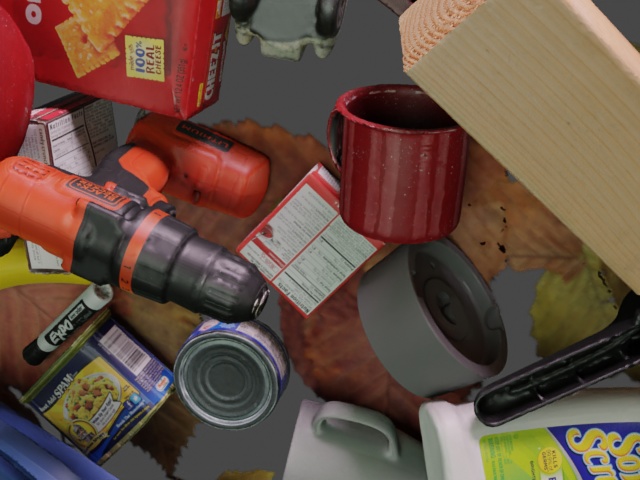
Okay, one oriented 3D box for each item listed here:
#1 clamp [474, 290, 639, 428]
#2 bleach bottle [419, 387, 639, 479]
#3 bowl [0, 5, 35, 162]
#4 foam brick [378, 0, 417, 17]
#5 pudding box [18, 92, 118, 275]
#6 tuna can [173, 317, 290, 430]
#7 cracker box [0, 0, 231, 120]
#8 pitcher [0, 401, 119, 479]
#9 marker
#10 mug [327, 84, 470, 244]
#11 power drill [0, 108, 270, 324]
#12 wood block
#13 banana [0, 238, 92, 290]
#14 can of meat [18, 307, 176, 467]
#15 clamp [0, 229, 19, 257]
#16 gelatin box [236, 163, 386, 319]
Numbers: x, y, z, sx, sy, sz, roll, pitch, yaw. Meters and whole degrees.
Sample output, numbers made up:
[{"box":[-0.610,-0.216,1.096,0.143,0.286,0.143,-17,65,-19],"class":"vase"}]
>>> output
[{"box":[0.212,0.057,0.635,0.165,0.209,0.036,0,119,60],"class":"clamp"},{"box":[0.198,0.136,0.706,0.250,0.068,0.102,-9,94,-6],"class":"bleach bottle"},{"box":[-0.225,-0.089,0.679,0.055,0.162,0.162,10,122,-37],"class":"bowl"},{"box":[0.079,-0.172,0.664,0.053,0.051,0.078,37,115,-1],"class":"foam brick"},{"box":[-0.179,-0.043,0.763,0.039,0.090,0.113,1,110,20],"class":"pudding box"},{"box":[-0.068,0.101,0.816,0.086,0.033,0.086,4,110,11],"class":"tuna can"},{"box":[-0.165,-0.188,0.716,0.214,0.072,0.164,16,114,10],"class":"cracker box"},{"box":[-0.235,0.197,0.813,0.243,0.144,0.149,28,95,30],"class":"pitcher"},{"box":[-0.200,0.067,0.837,0.020,0.020,0.121,48,128,-5],"class":"marker"},{"box":[0.046,-0.053,0.705,0.117,0.093,0.081,26,124,39],"class":"mug"},{"box":[-0.097,-0.021,0.696,0.184,0.187,0.057,25,113,7],"class":"power drill"},{"box":[0.150,-0.077,0.628,0.206,0.090,0.091,40,115,-20],"class":"wood block"},{"box":[-0.239,0.029,0.841,0.198,0.037,0.069,-19,126,23],"class":"banana"},{"box":[-0.172,0.118,0.841,0.084,0.057,0.102,44,115,-5],"class":"can of meat"},{"box":[-0.254,-0.024,0.778,0.039,0.172,0.120,-18,124,-24],"class":"clamp"},{"box":[-0.005,0.001,0.765,0.073,0.030,0.089,43,115,-5],"class":"gelatin box"}]
